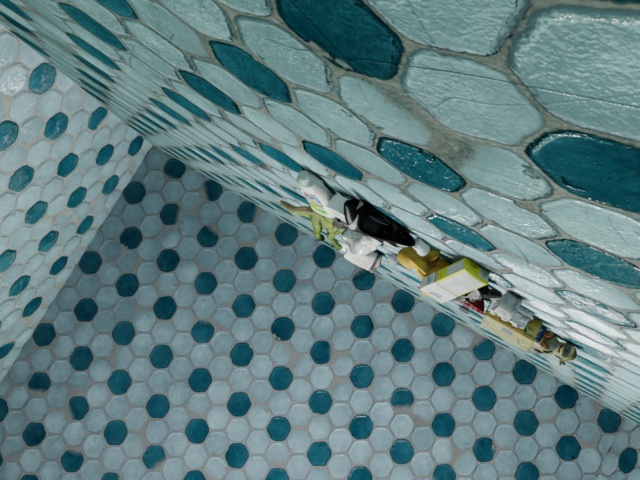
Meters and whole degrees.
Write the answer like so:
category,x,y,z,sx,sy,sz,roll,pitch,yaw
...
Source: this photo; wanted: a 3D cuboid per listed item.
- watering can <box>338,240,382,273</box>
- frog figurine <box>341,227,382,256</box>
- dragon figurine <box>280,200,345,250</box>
category,x,y,z,sx,sy,sz,roll,pitch,yaw
watering can,0.181,0.066,2.424,0.225,0.104,0.345,29,175,4
frog figurine,0.164,-0.004,1.648,0.138,0.121,0.160,-10,-164,-42
dragon figurine,0.006,-0.098,1.944,0.412,0.124,0.238,27,158,14
